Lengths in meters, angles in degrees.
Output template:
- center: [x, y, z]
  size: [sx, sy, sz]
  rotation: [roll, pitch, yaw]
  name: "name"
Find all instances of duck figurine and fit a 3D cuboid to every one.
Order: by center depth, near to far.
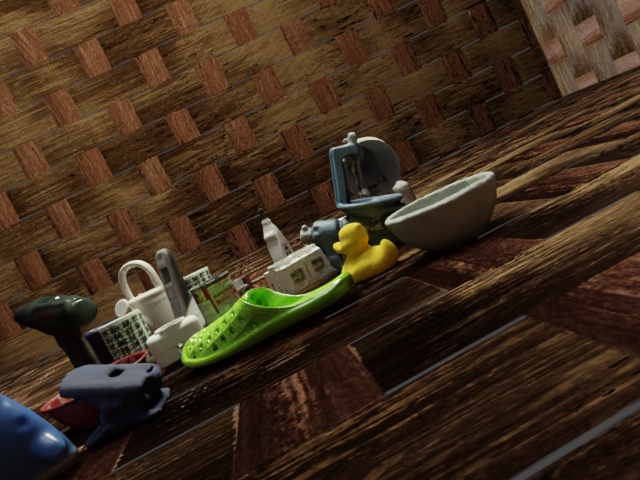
- center: [0.065, 0.013, 0.890]
  size: [0.104, 0.086, 0.078]
  rotation: [-22, 7, 40]
  name: "duck figurine"

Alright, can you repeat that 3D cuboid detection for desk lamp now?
- center: [0.112, -0.112, 1.208]
  size: [0.118, 0.213, 0.203]
  rotation: [-26, 5, -1]
  name: "desk lamp"

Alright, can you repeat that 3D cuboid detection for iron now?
- center: [-0.374, 0.222, 0.658]
  size: [0.119, 0.141, 0.257]
  rotation: [-30, 6, -34]
  name: "iron"

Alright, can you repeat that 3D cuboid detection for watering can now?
- center: [-0.375, 0.136, 1.251]
  size: [0.101, 0.194, 0.173]
  rotation: [-27, 5, -2]
  name: "watering can"

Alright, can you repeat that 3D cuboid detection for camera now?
- center: [0.162, -0.097, 1.453]
  size: [0.143, 0.101, 0.137]
  rotation: [-26, 5, 1]
  name: "camera"

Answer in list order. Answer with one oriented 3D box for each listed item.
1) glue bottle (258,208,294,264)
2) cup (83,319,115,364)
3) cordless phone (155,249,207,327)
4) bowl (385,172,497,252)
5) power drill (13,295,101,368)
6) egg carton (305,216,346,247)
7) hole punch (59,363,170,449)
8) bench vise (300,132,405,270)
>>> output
- center: [-0.098, 0.007, 1.290]
  size: [0.037, 0.173, 0.078]
  rotation: [-25, 5, 14]
  name: "glue bottle"
- center: [-0.481, 0.238, 1.319]
  size: [0.117, 0.095, 0.091]
  rotation: [-26, 5, 3]
  name: "cup"
- center: [-0.260, 0.097, 1.121]
  size: [0.147, 0.185, 0.094]
  rotation: [-21, 7, 43]
  name: "cordless phone"
- center: [0.180, -0.030, 0.810]
  size: [0.167, 0.075, 0.167]
  rotation: [-26, 5, 3]
  name: "bowl"
- center: [-0.501, 0.202, 1.131]
  size: [0.229, 0.208, 0.076]
  rotation: [-23, 6, 34]
  name: "power drill"
- center: [0.028, -0.003, 1.352]
  size: [0.107, 0.069, 0.150]
  rotation: [-29, 6, -29]
  name: "egg carton"
- center: [-0.248, 0.183, 0.704]
  size: [0.101, 0.091, 0.108]
  rotation: [-27, 5, -4]
  name: "hole punch"
- center: [0.050, -0.068, 1.028]
  size: [0.207, 0.220, 0.121]
  rotation: [-27, 5, -8]
  name: "bench vise"
